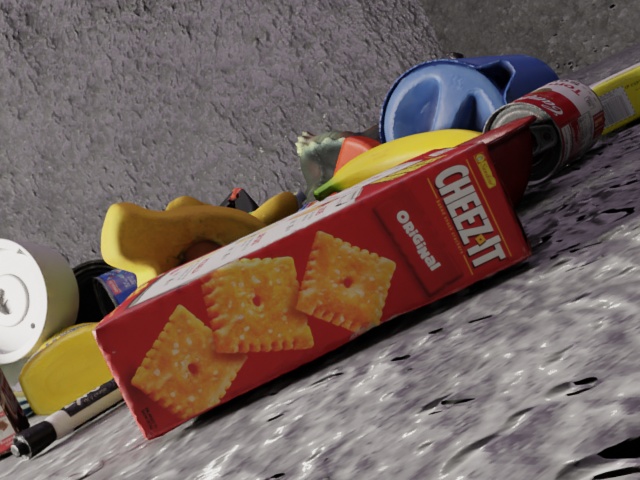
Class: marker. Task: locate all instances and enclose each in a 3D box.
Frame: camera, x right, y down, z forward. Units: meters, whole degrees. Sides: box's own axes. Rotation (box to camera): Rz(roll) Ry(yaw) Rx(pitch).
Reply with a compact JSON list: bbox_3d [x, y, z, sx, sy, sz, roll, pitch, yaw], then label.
[{"bbox_3d":[-0.158,0.114,0.721,0.020,0.020,0.120,-22,5,43],"label":"marker"}]

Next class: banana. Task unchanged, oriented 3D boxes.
[{"bbox_3d":[0.088,-0.069,0.969,0.198,0.037,0.069,-13,35,37],"label":"banana"}]

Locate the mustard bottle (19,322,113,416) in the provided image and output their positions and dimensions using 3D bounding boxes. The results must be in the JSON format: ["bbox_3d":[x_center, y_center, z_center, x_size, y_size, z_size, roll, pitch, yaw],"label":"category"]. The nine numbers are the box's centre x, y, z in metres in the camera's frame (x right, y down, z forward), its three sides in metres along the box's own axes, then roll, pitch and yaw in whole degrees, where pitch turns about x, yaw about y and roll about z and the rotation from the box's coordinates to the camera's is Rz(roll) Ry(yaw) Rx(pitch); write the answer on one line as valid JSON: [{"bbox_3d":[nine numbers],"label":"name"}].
[{"bbox_3d":[-0.193,0.099,0.864,0.096,0.058,0.192,-27,4,-15],"label":"mustard bottle"}]

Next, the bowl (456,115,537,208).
[{"bbox_3d":[0.095,-0.033,0.787,0.162,0.055,0.162,-26,4,2],"label":"bowl"}]

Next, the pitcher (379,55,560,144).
[{"bbox_3d":[0.161,-0.121,1.096,0.149,0.145,0.242,2,14,28],"label":"pitcher"}]

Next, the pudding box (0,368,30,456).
[{"bbox_3d":[-0.255,0.116,0.801,0.039,0.090,0.113,-28,5,-10],"label":"pudding box"}]

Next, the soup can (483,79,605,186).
[{"bbox_3d":[0.186,-0.090,0.877,0.069,0.068,0.102,-23,4,39],"label":"soup can"}]

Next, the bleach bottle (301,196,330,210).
[{"bbox_3d":[-0.021,-0.007,1.160,0.251,0.068,0.102,-19,10,45],"label":"bleach bottle"}]

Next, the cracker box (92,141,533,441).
[{"bbox_3d":[-0.005,0.021,0.596,0.213,0.072,0.164,-25,5,0],"label":"cracker box"}]

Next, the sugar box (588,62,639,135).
[{"bbox_3d":[0.293,-0.139,1.014,0.093,0.048,0.176,-25,0,15],"label":"sugar box"}]

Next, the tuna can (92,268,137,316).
[{"bbox_3d":[-0.171,0.066,0.959,0.033,0.086,0.086,-25,3,-21],"label":"tuna can"}]

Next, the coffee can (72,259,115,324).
[{"bbox_3d":[-0.239,0.082,1.054,0.102,0.103,0.141,-28,5,-36],"label":"coffee can"}]

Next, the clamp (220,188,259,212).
[{"bbox_3d":[-0.099,0.015,1.104,0.165,0.036,0.209,-18,32,37],"label":"clamp"}]

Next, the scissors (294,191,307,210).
[{"bbox_3d":[-0.089,0.003,1.048,0.202,0.016,0.096,-30,6,31],"label":"scissors"}]

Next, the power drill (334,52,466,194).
[{"bbox_3d":[0.094,-0.106,1.187,0.187,0.057,0.185,-32,-36,-43],"label":"power drill"}]
